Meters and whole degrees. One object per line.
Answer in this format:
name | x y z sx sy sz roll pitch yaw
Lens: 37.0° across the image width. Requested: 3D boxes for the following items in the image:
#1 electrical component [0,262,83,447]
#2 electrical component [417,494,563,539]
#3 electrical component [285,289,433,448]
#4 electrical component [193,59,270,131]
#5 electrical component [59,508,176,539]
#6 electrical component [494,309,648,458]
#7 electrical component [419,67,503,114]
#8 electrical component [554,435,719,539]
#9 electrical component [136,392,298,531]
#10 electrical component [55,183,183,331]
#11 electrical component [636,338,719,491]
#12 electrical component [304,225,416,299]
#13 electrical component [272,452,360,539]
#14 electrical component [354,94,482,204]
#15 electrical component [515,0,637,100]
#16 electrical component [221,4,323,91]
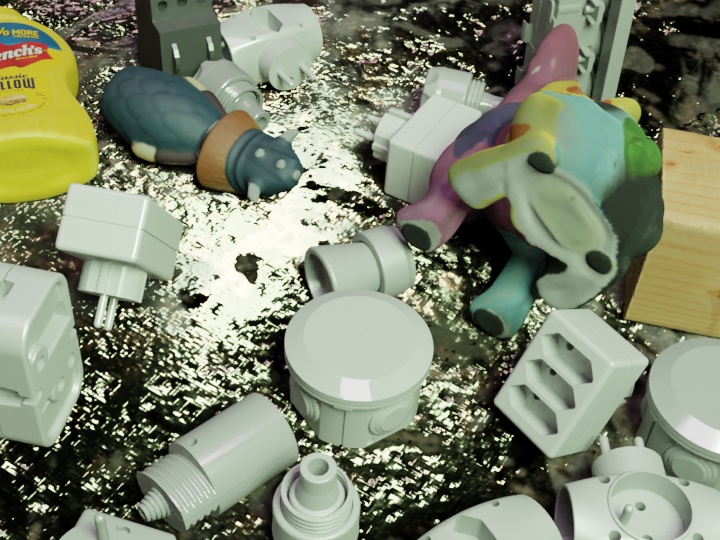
electrical component | -0.185 0.042 0.556 0.059 0.095 0.053 10 45 6
electrical component | 0.064 0.154 0.501 0.077 0.043 0.079 -21 50 -24
electrical component | -0.002 0.053 0.592 0.080 0.051 0.080 2 44 -2
electrical component | -0.090 -0.120 0.767 0.043 0.043 0.062 -31 56 -31
electrical component | -0.116 0.138 0.478 0.047 0.076 0.065 14 45 10
electrical component | 0.126 0.060 0.592 0.077 0.065 0.047 1 35 -47
electrical component | 0.076 -0.122 0.784 0.062 0.043 0.043 13 45 7
electrical component | 0.139 0.116 0.545 0.077 0.044 0.079 2 44 -2
electrical component | -0.076 0.101 0.543 0.081 0.043 0.043 -31 54 -31
electrical component | -0.142 -0.002 0.628 0.047 0.083 0.075 10 83 6
electrical component | 0.192 0.080 0.582 0.080 0.051 0.080 2 44 -2
electrical component | 0.000 0.000 0.651 0.055 0.045 0.045 -18 49 -22
electrical component | -0.021 0.113 0.521 0.043 0.062 0.043 2 44 -2
electrical component | 0.034 -0.088 0.741 0.077 0.047 0.065 24 48 19
electrical component | 0.155 -0.166 0.779 0.063 0.121 0.078 -9 46 -10
electrical component | -0.062 -0.162 0.811 0.077 0.043 0.079 -22 50 -25
